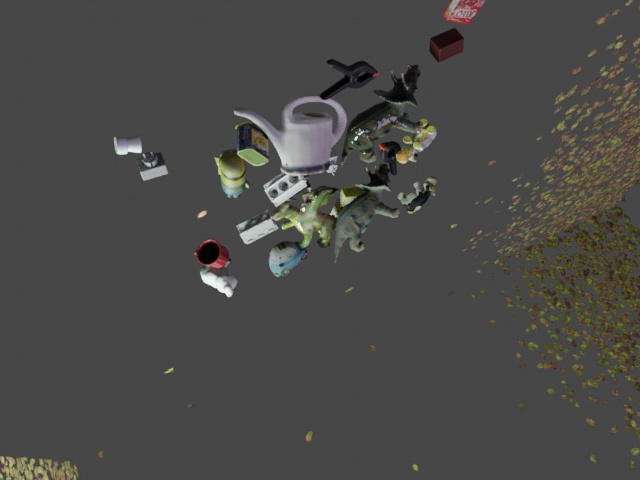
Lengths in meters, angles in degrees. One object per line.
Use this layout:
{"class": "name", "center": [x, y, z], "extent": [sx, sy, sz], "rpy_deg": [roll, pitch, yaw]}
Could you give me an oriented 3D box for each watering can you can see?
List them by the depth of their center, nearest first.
{"class": "watering can", "center": [-0.073, -0.279, 1.397], "extent": [0.350, 0.105, 0.220], "rpy_deg": [-13, 117, -31]}

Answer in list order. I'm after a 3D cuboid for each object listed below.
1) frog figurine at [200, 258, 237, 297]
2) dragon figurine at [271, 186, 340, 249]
{"class": "frog figurine", "center": [-0.364, 0.148, 1.885], "extent": [0.122, 0.162, 0.135], "rpy_deg": [-26, 153, 4]}
{"class": "dragon figurine", "center": [0.006, -0.093, 1.841], "extent": [0.412, 0.125, 0.237], "rpy_deg": [-7, 141, -27]}
